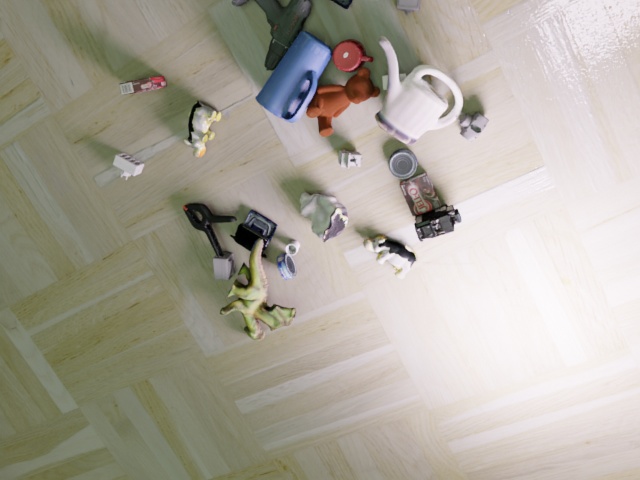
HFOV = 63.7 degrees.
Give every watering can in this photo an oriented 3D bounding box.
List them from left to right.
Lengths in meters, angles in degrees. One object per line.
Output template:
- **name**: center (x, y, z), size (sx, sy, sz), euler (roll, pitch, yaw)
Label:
- **watering can**: center (0.234, -0.391, 1.406), size (0.345, 0.106, 0.221), euler (24, 121, -30)

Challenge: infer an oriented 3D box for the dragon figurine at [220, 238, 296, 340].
- **dragon figurine**: center (-0.186, 0.195, 1.720), size (0.242, 0.125, 0.402), euler (30, 125, -3)

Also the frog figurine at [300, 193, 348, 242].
- **frog figurine**: center (0.005, -0.082, 1.619), size (0.161, 0.123, 0.134), euler (37, 128, 37)
